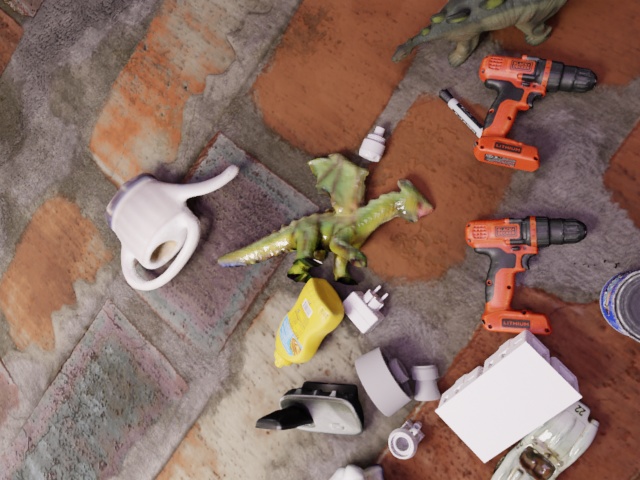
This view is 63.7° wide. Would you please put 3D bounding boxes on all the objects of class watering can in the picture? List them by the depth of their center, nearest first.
[{"bbox_3d":[-0.322,-0.062,1.082,0.227,0.103,0.345,41,100,22],"label":"watering can"}]

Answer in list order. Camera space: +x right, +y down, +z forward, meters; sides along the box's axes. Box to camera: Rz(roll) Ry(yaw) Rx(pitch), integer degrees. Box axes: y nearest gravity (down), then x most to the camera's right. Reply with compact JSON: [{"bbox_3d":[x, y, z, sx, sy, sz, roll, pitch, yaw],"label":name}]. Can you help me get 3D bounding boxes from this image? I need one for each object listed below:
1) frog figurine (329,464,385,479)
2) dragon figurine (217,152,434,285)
[{"bbox_3d":[0.049,0.443,0.835,0.123,0.159,0.137,15,91,24],"label":"frog figurine"},{"bbox_3d":[0.003,-0.049,0.971,0.410,0.120,0.247,4,68,21],"label":"dragon figurine"}]
